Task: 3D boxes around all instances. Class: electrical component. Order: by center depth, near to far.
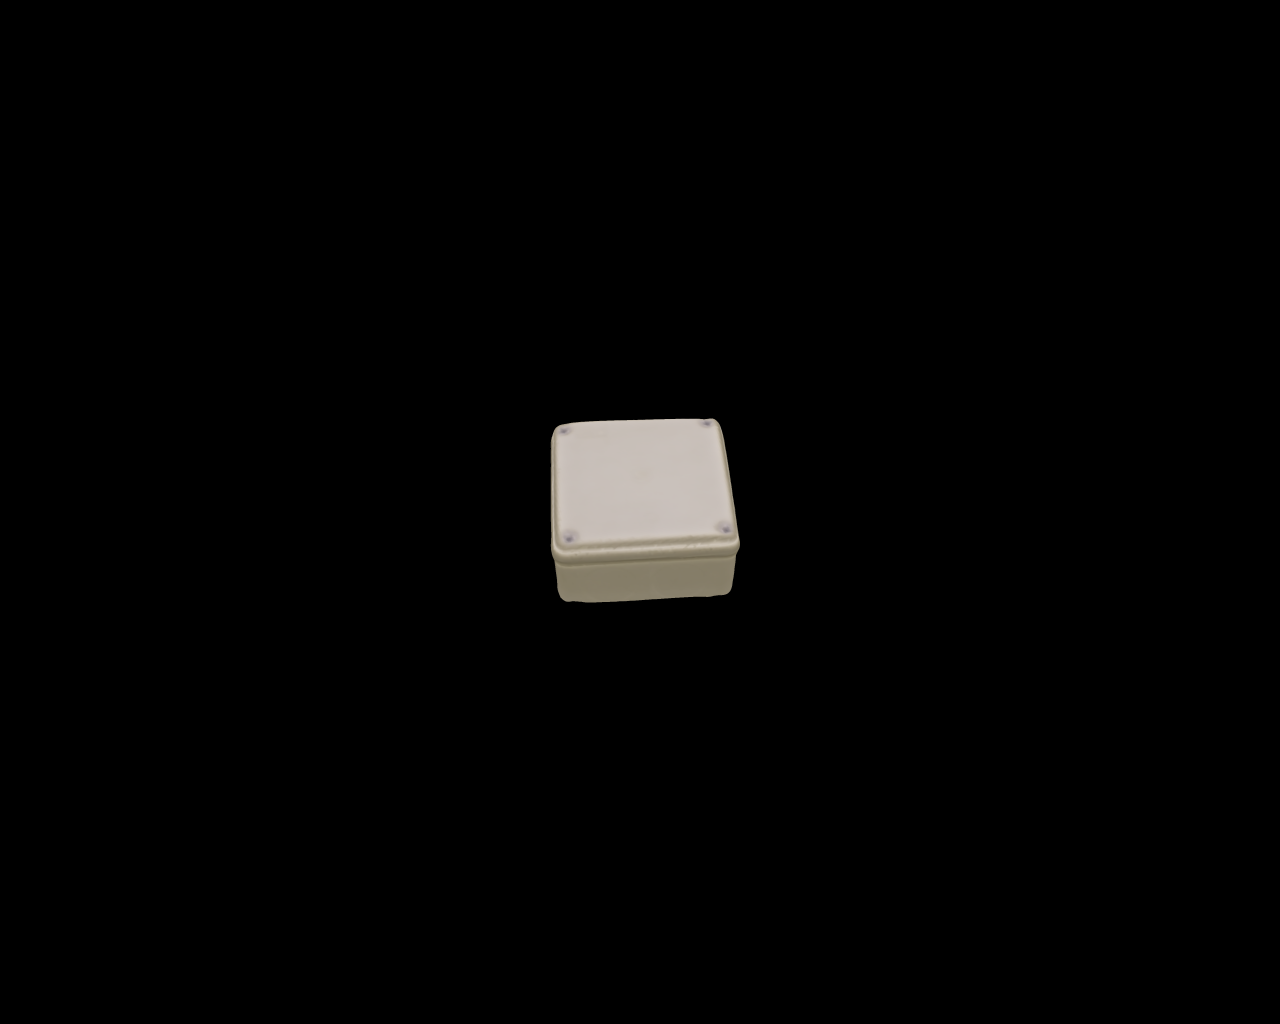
[{"bbox_3d":[0.001,-0.003,0.650,0.109,0.109,0.056,-2,-43,-2],"label":"electrical component"}]
